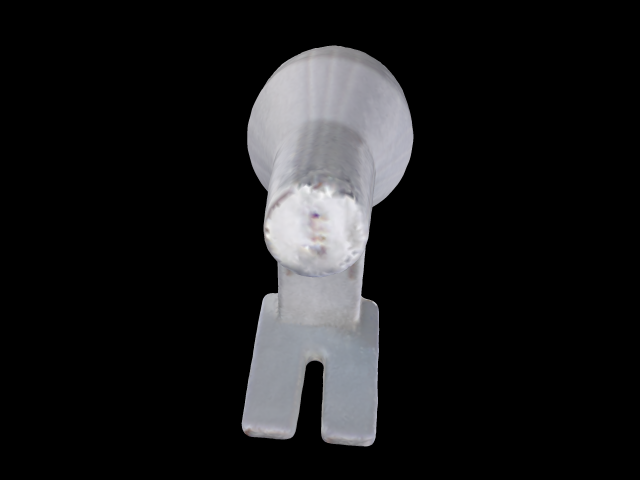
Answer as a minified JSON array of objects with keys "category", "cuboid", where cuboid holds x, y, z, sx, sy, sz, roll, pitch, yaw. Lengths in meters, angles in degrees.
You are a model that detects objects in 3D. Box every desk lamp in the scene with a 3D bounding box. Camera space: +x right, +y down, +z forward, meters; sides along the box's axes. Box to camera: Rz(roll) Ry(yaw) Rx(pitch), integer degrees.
[{"category":"desk lamp","cuboid":[0.004,0.001,0.400,0.118,0.214,0.203,2,47,3]}]
